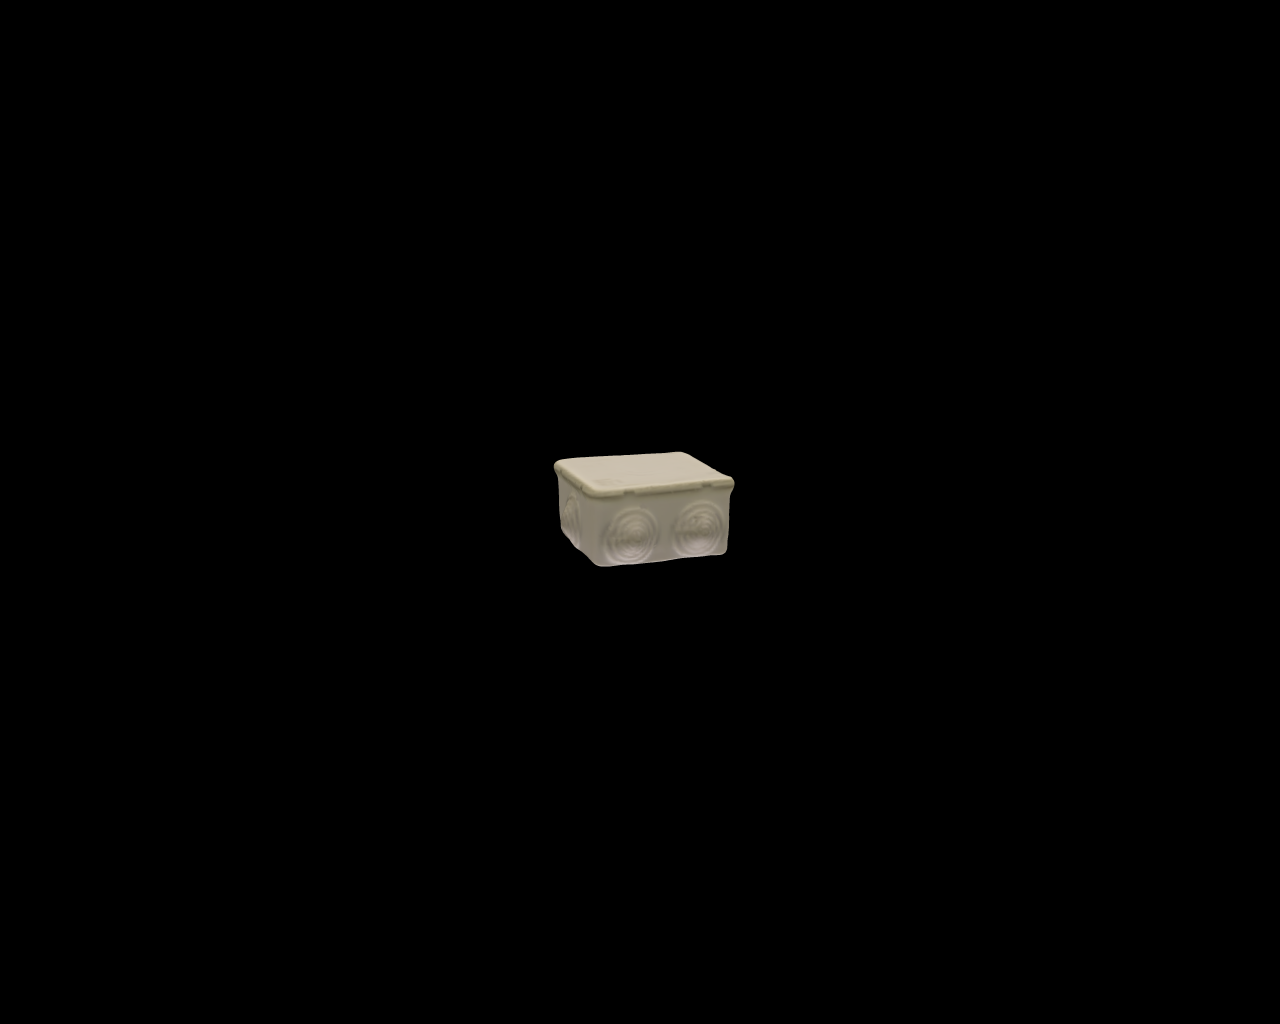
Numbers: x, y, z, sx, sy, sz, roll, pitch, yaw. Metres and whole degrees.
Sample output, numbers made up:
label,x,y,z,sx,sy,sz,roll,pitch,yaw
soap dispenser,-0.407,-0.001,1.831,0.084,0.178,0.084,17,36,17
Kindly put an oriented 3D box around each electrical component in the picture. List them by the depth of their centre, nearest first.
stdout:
label,x,y,z,sx,sy,sz,roll,pitch,yaw
electrical component,0.001,-0.003,0.650,0.100,0.048,0.100,-5,16,-18
